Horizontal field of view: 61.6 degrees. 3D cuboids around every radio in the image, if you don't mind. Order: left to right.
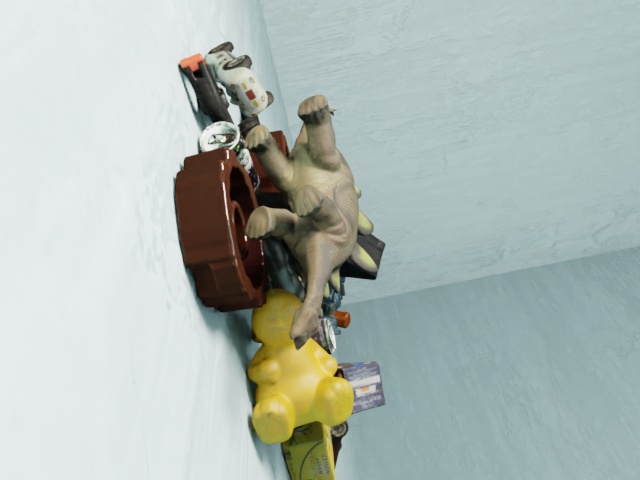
[{"bbox_3d":[-0.002,-0.003,0.872,0.229,0.131,0.073,28,71,-46],"label":"radio"}]

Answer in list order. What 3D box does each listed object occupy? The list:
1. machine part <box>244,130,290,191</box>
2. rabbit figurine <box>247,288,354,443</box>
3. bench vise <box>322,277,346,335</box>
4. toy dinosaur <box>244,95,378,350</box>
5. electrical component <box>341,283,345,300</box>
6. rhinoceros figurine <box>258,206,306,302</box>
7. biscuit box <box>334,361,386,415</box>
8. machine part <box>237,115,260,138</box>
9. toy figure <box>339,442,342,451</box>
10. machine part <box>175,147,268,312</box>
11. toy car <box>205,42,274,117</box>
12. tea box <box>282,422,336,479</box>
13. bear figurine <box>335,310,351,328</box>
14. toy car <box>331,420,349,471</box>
[{"bbox_3d":[-0.086,-0.085,1.011,0.201,0.087,0.201,-100,176,-45],"label":"machine part"},{"bbox_3d":[-0.036,0.133,0.668,0.162,0.122,0.173,-109,-174,-68],"label":"rabbit figurine"},{"bbox_3d":[-0.017,0.167,1.001,0.223,0.129,0.240,51,48,-82],"label":"bench vise"},{"bbox_3d":[-0.004,-0.068,0.666,0.198,0.105,0.471,58,26,-43],"label":"toy dinosaur"},{"bbox_3d":[-0.005,0.126,1.369,0.058,0.134,0.114,-98,177,-58],"label":"electrical component"},{"bbox_3d":[-0.072,0.037,0.751,0.112,0.073,0.190,33,-23,48],"label":"rhinoceros figurine"},{"bbox_3d":[0.005,0.210,0.772,0.203,0.063,0.059,-22,-106,55],"label":"biscuit box"},{"bbox_3d":[-0.140,-0.239,1.064,0.139,0.039,0.084,-101,-176,-62],"label":"machine part"},{"bbox_3d":[0.000,0.334,1.079,0.089,0.082,0.180,-160,-124,-89],"label":"toy figure"},{"bbox_3d":[-0.101,-0.008,0.572,0.179,0.056,0.179,-13,92,-87],"label":"machine part"},{"bbox_3d":[-0.122,-0.234,0.780,0.073,0.056,0.202,56,-2,-35],"label":"toy car"},{"bbox_3d":[-0.019,0.306,0.876,0.170,0.068,0.098,-100,177,-65],"label":"tea box"},{"bbox_3d":[-0.005,0.133,1.267,0.120,0.132,0.195,-38,139,-46],"label":"bear figurine"},{"bbox_3d":[0.013,0.396,0.992,0.089,0.053,0.202,-116,-141,-85],"label":"toy car"}]
